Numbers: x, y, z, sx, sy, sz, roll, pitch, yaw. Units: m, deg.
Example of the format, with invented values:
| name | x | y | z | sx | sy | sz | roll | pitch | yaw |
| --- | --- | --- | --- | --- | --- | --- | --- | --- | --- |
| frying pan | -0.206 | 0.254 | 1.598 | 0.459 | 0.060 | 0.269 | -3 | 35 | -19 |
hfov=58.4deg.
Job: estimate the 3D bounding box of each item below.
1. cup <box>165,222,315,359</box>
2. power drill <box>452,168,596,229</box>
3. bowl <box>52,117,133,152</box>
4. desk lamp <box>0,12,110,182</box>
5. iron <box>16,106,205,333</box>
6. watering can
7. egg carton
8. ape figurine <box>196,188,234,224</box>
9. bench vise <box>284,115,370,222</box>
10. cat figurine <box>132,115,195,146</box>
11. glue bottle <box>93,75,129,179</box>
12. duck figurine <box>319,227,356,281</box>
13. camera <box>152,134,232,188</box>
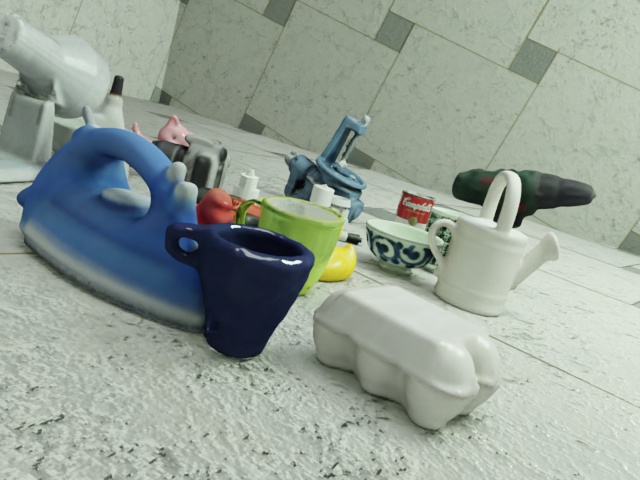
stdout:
| name | x | y | z | sx | sy | sz | roll | pitch | yaw |
| --- | --- | --- | --- | --- | --- | --- | --- | --- | --- |
| cup | -0.071 | 0.040 | 0.452 | 0.118 | 0.095 | 0.091 | 15 | 12 | -3 |
| power drill | 0.330 | -0.027 | 1.000 | 0.228 | 0.208 | 0.076 | 21 | 13 | 24 |
| bowl | -0.408 | -0.169 | 1.006 | 0.167 | 0.075 | 0.167 | 15 | 12 | -3 |
| desk lamp | -0.404 | -0.197 | 0.804 | 0.117 | 0.213 | 0.203 | 18 | 12 | 9 |
| iron | -0.173 | -0.032 | 0.532 | 0.257 | 0.141 | 0.119 | 24 | 15 | 35 |
| watering can | 0.243 | 0.000 | 0.800 | 0.173 | 0.194 | 0.100 | 11 | 13 | -23 |
| egg carton | 0.070 | 0.089 | 0.473 | 0.149 | 0.069 | 0.108 | 25 | 15 | 36 |
| ape figurine | -0.121 | -0.012 | 0.626 | 0.078 | 0.092 | 0.075 | 5 | 16 | -41 |
| bench vise | 0.015 | -0.168 | 1.204 | 0.207 | 0.220 | 0.122 | 18 | 12 | 12 |
| cat figurine | -0.317 | -0.197 | 1.149 | 0.128 | 0.118 | 0.067 | 12 | 13 | -19 |
| glue bottle | -0.300 | -0.146 | 0.805 | 0.078 | 0.173 | 0.037 | 4 | 17 | -44 |
| duck figurine | 0.007 | 0.003 | 0.743 | 0.105 | 0.086 | 0.077 | 7 | 15 | -36 |
| camera | -0.246 | -0.151 | 1.077 | 0.137 | 0.101 | 0.143 | 16 | 12 | -1 |
